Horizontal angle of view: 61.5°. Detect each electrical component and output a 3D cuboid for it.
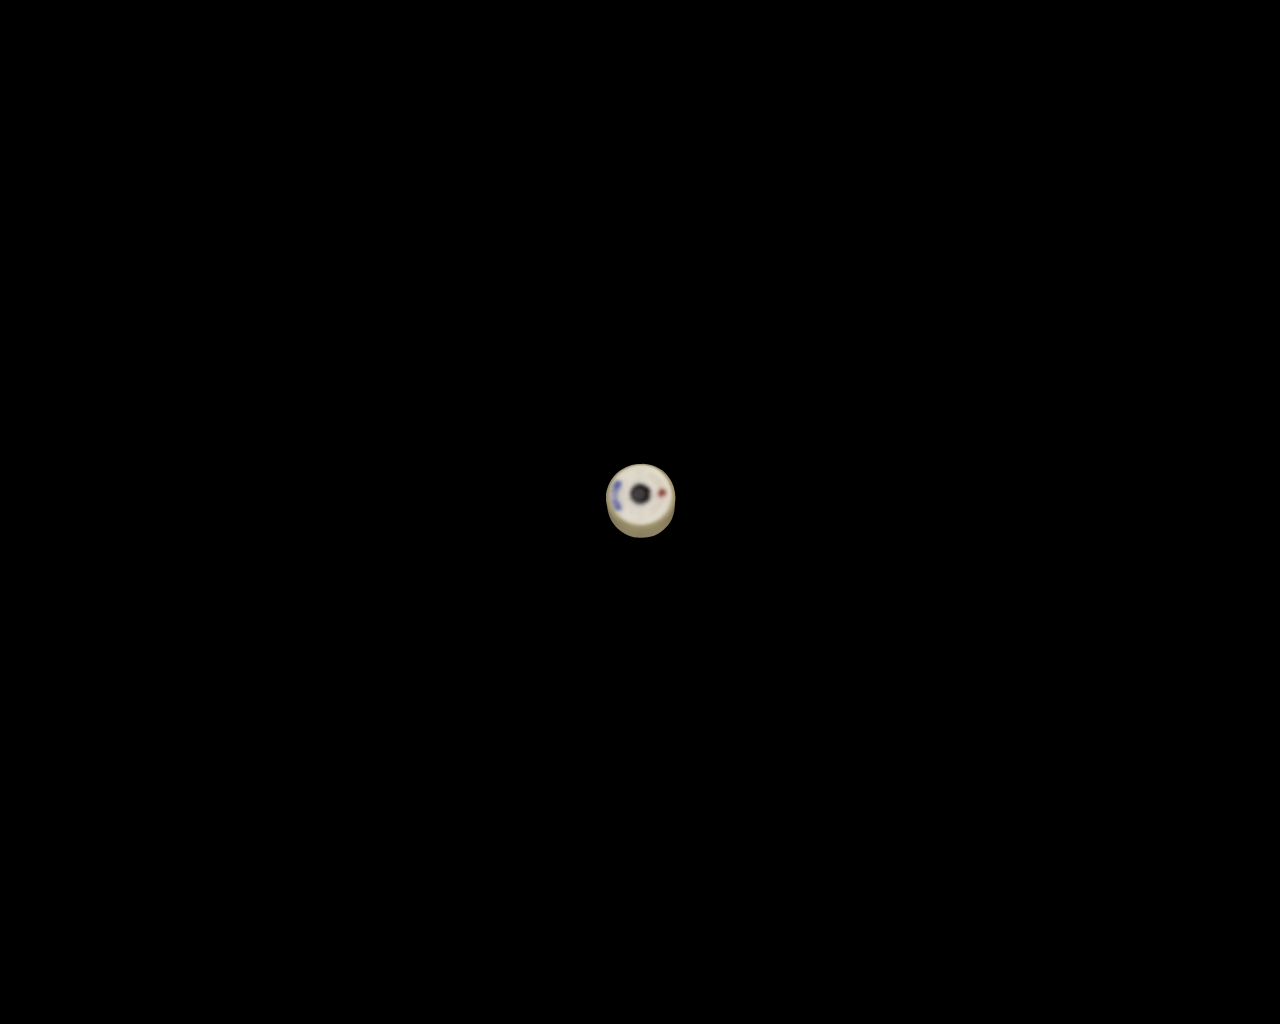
[{"bbox_3d":[0.001,-0.003,0.650,0.040,0.040,0.078,0,-13,0],"label":"electrical component"}]
